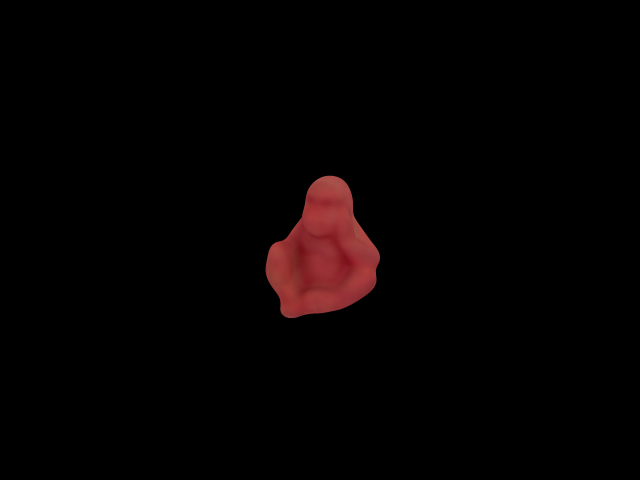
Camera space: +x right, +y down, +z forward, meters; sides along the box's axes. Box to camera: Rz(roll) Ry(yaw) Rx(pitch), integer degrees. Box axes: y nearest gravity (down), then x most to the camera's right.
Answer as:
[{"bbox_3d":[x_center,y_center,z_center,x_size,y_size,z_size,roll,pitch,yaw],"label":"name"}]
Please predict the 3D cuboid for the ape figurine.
[{"bbox_3d":[0.004,0.001,0.400,0.077,0.092,0.076,4,12,19],"label":"ape figurine"}]
